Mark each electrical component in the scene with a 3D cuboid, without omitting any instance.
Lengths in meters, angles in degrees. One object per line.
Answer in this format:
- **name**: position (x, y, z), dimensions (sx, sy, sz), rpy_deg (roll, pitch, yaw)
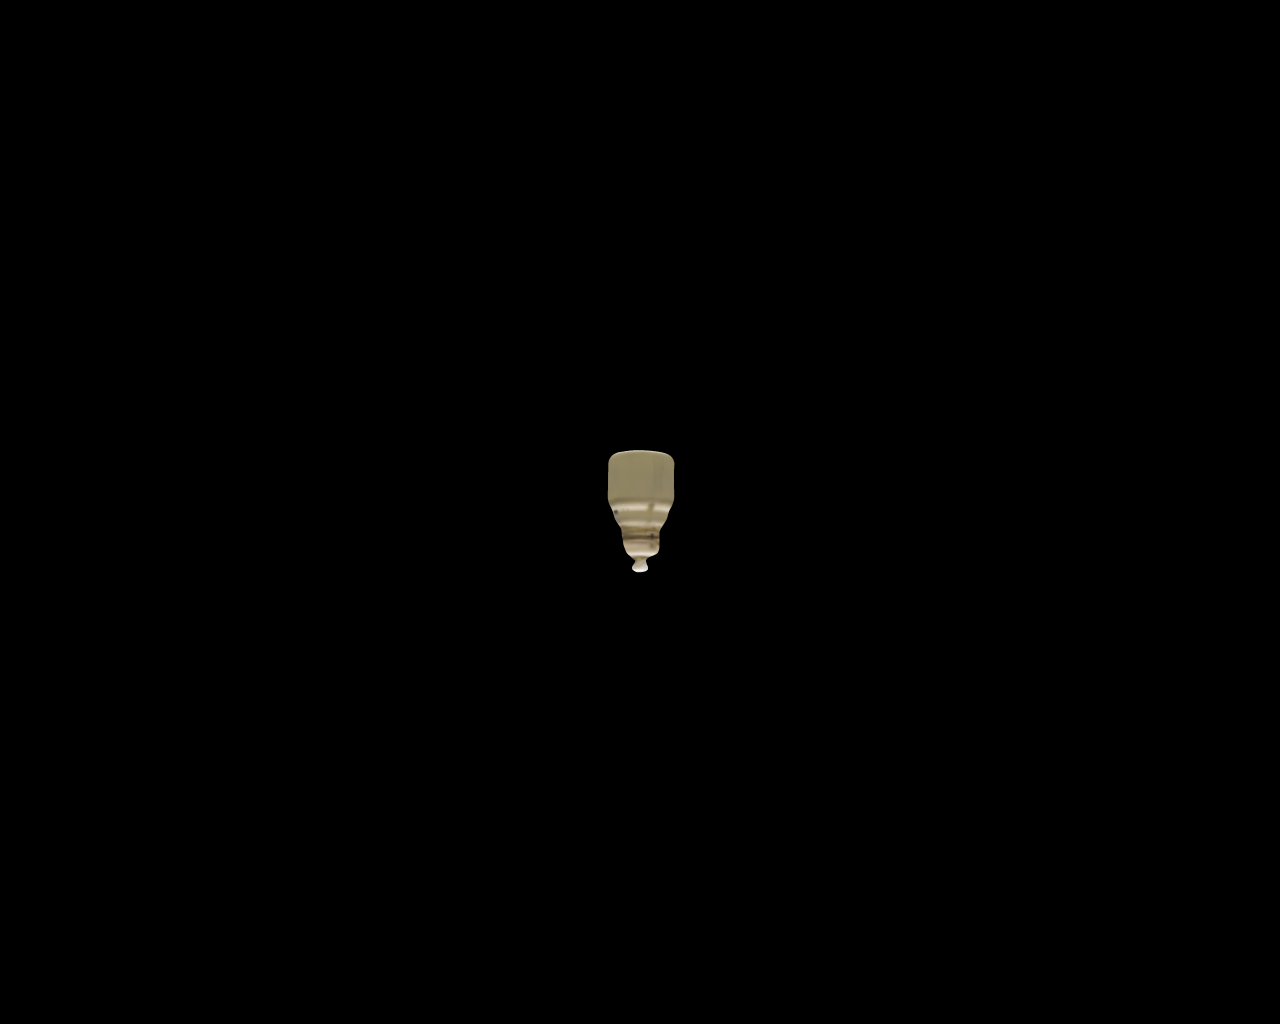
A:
- **electrical component**: position (0.001, -0.003, 0.650), dimensions (0.040, 0.078, 0.040), rpy_deg (0, -6, 0)
